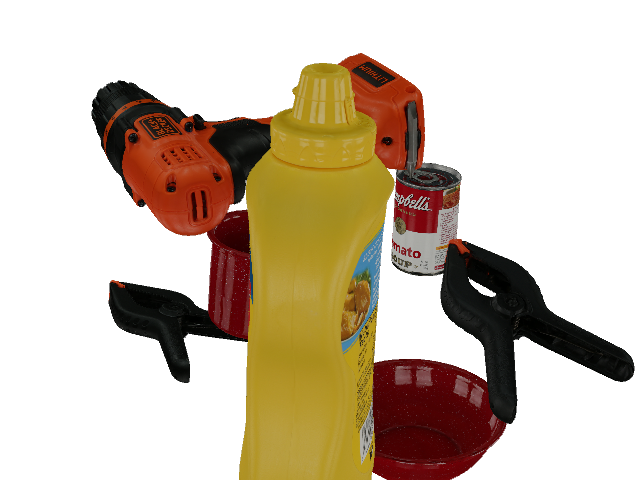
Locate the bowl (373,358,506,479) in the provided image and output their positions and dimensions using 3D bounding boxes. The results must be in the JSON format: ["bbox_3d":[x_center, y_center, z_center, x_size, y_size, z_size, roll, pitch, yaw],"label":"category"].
[{"bbox_3d":[0.086,0.172,0.967,0.162,0.055,0.162,0,27,0],"label":"bowl"}]

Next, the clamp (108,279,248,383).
[{"bbox_3d":[-0.160,0.091,1.140,0.210,0.036,0.164,18,21,28],"label":"clamp"}]

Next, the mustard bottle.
[{"bbox_3d":[-0.002,0.022,0.440,0.058,0.192,0.096,8,25,11],"label":"mustard bottle"}]

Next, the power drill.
[{"bbox_3d":[-0.043,-0.071,0.679,0.187,0.057,0.185,-15,33,-19],"label":"power drill"}]

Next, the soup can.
[{"bbox_3d":[0.110,-0.022,1.120,0.068,0.102,0.068,1,26,-1],"label":"soup can"}]

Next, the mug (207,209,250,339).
[{"bbox_3d":[-0.040,0.033,0.886,0.117,0.081,0.093,15,26,17],"label":"mug"}]

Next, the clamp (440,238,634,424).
[{"bbox_3d":[0.154,0.061,0.809,0.120,0.039,0.171,-4,45,-22],"label":"clamp"}]
